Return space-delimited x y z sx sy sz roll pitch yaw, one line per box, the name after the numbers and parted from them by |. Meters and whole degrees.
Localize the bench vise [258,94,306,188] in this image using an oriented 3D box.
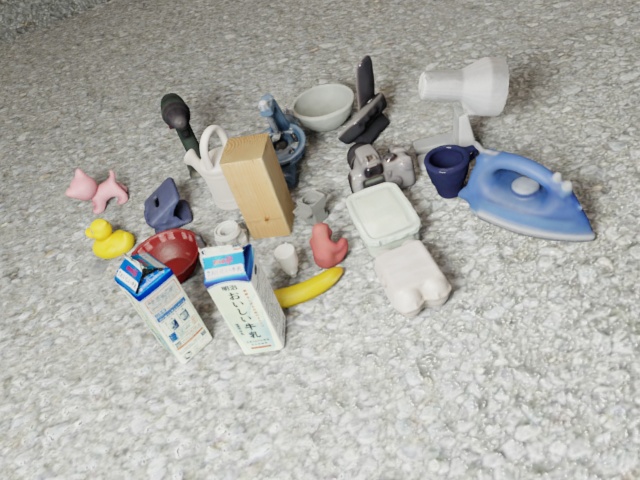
-0.103 -0.256 1.328 0.121 0.220 0.207 -19 42 -1 | bench vise

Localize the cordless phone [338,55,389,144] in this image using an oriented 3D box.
0.093 -0.333 1.368 0.093 0.185 0.148 13 51 30 | cordless phone

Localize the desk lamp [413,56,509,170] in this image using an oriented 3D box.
0.294 -0.273 1.217 0.203 0.214 0.118 -12 43 6 | desk lamp

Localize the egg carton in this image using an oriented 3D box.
0.160 0.066 1.015 0.107 0.069 0.150 -22 42 -4 | egg carton

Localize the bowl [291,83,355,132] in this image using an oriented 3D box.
0.013 -0.328 1.473 0.167 0.075 0.167 -9 43 9 | bowl

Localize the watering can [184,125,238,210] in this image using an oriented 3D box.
-0.229 -0.170 1.299 0.172 0.194 0.101 -7 43 12 | watering can

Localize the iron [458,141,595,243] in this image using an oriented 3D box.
0.385 -0.095 1.054 0.257 0.142 0.119 27 58 38 | iron

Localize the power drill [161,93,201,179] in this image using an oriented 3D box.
-0.331 -0.263 1.420 0.075 0.209 0.229 -26 43 -8 | power drill

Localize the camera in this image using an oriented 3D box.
0.119 -0.170 1.252 0.143 0.101 0.136 -20 42 -2 | camera

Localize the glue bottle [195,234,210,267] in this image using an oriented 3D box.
-0.198 0.052 1.072 0.037 0.173 0.078 -27 43 -10 | glue bottle

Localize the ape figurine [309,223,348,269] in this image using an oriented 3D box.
0.010 0.004 1.113 0.077 0.092 0.076 18 53 33 | ape figurine

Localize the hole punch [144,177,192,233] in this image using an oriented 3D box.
-0.360 -0.077 1.323 0.101 0.091 0.108 -25 43 -7 | hole punch

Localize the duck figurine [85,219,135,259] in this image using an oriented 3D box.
-0.480 -0.011 1.298 0.104 0.086 0.077 -5 44 13 | duck figurine

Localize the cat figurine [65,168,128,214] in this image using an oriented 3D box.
-0.560 -0.131 1.426 0.128 0.118 0.067 -26 43 -9 | cat figurine

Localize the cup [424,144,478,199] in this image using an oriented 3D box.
0.273 -0.139 1.172 0.118 0.095 0.091 -26 43 -9 | cup
